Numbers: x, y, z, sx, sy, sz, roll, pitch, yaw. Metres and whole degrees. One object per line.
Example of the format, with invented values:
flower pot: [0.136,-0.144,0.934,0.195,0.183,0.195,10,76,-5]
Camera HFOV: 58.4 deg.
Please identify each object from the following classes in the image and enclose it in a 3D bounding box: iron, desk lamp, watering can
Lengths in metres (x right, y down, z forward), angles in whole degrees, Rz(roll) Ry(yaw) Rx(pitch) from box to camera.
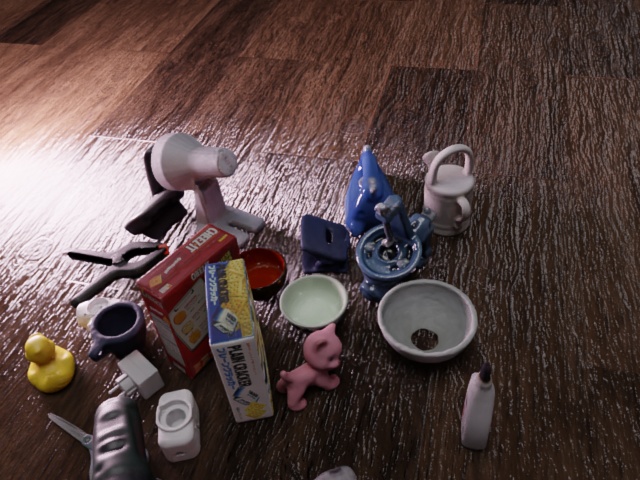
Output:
iron: [0.106,-0.125,1.229,0.118,0.142,0.258,-4,44,1]
desk lamp: [-0.233,-0.114,1.197,0.202,0.214,0.118,19,49,23]
watering can: [0.257,-0.114,1.165,0.101,0.194,0.172,-31,49,-25]

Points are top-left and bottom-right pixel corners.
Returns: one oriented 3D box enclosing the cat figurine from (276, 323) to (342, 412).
cat figurine: [-0.013,0.196,0.921,0.128,0.118,0.067,-30,49,-23]

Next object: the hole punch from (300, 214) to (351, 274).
hole punch: [0.010,0.004,1.140,0.101,0.091,0.108,-3,44,3]

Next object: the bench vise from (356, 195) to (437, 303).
bench vise: [0.138,-0.016,1.055,0.121,0.220,0.208,13,47,19]

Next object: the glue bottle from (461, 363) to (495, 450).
glue bottle: [0.229,0.229,0.824,0.037,0.173,0.078,3,44,9]

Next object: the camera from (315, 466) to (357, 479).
camera: [0.003,0.382,0.737,0.137,0.101,0.143,-17,45,-12]

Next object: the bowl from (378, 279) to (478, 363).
bowl: [0.182,0.151,0.982,0.167,0.075,0.167,-3,44,3]

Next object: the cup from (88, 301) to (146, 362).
cup: [-0.345,0.177,0.989,0.091,0.095,0.118,13,46,18]

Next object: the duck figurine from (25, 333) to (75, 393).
duck figurine: [-0.470,0.204,0.980,0.078,0.086,0.104,-27,48,-21]

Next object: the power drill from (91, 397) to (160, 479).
power drill: [-0.235,0.327,0.739,0.076,0.209,0.229,-19,45,-14]

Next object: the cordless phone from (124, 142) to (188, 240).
cordless phone: [-0.366,-0.107,1.223,0.094,0.185,0.148,16,47,21]
